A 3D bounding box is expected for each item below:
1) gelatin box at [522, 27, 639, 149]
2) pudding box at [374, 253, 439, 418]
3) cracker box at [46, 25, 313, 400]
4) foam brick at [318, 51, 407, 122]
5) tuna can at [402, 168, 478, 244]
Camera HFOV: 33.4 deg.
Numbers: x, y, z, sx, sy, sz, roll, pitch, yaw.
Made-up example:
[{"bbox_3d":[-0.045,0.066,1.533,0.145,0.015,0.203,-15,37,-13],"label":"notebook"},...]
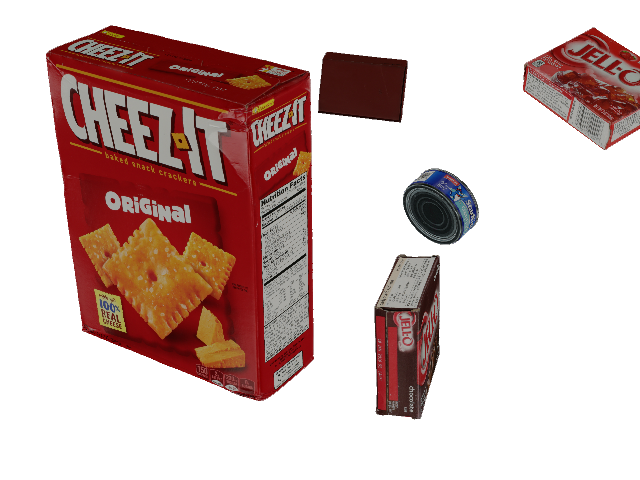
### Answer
[{"bbox_3d":[0.206,-0.115,0.790,0.073,0.030,0.089,-29,53,-22],"label":"gelatin box"},{"bbox_3d":[0.068,0.071,0.823,0.039,0.090,0.113,3,21,11],"label":"pudding box"},{"bbox_3d":[-0.090,-0.017,0.699,0.164,0.214,0.072,18,35,29],"label":"cracker box"},{"bbox_3d":[0.039,-0.141,0.980,0.078,0.051,0.053,7,17,5],"label":"foam brick"},{"bbox_3d":[0.137,-0.038,1.225,0.033,0.086,0.086,-40,24,-31],"label":"tuna can"}]
